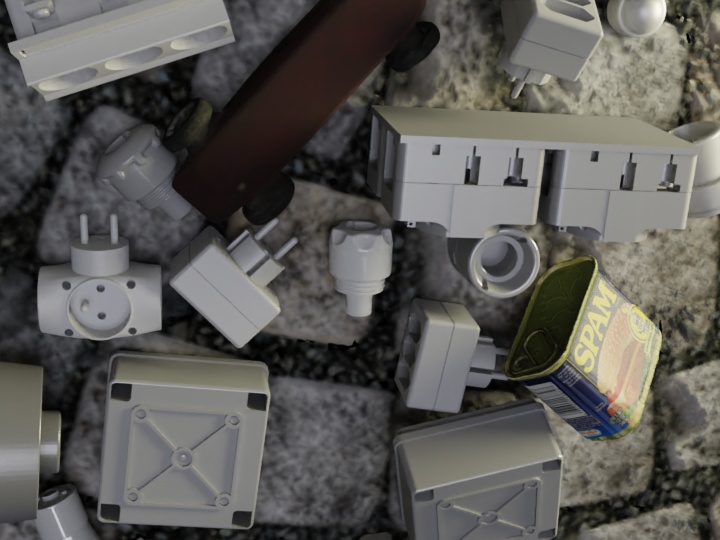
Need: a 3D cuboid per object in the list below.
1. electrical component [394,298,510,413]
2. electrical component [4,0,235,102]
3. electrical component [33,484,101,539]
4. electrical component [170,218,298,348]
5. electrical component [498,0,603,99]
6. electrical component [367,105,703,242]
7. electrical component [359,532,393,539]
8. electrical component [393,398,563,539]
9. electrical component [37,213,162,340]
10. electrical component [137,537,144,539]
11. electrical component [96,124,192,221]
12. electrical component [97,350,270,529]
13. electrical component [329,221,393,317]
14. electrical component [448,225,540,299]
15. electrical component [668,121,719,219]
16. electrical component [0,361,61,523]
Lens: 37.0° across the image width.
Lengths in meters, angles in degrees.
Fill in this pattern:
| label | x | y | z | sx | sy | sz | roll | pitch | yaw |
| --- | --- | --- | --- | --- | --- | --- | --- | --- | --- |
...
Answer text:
| label | x | y | z | sx | sy | sz | roll | pitch | yaw |
| --- | --- | --- | --- | --- | --- | --- | --- | --- | --- |
| electrical component | 0.071 | 0.062 | 0.757 | 0.077 | 0.047 | 0.065 | 9 | 107 | -12 |
| electrical component | -0.144 | -0.153 | 0.641 | 0.121 | 0.078 | 0.063 | -18 | 88 | -3 |
| electrical component | -0.206 | 0.184 | 0.756 | 0.044 | 0.044 | 0.065 | -19 | 105 | -3 |
| electrical component | -0.076 | -0.002 | 0.712 | 0.077 | 0.047 | 0.065 | -42 | 109 | 6 |
| electrical component | 0.114 | -0.145 | 0.691 | 0.047 | 0.065 | 0.076 | 14 | 134 | -13 |
| electrical component | 0.105 | -0.063 | 0.690 | 0.186 | 0.105 | 0.060 | 1 | 108 | -10 |
| electrical component | 0.018 | 0.245 | 0.803 | 0.058 | 0.057 | 0.078 | -6 | 109 | -7 |
| electrical component | 0.083 | 0.153 | 0.764 | 0.109 | 0.056 | 0.108 | -12 | 136 | -5 |
| electrical component | -0.169 | 0.002 | 0.699 | 0.077 | 0.044 | 0.079 | -1 | 108 | -9 |
| electrical component | -0.144 | 0.226 | 0.777 | 0.077 | 0.043 | 0.079 | -35 | 110 | 3 |
| electrical component | -0.133 | -0.058 | 0.686 | 0.048 | 0.048 | 0.062 | -38 | 116 | 4 |
| electrical component | -0.121 | 0.116 | 0.738 | 0.109 | 0.056 | 0.108 | 6 | 107 | -11 |
| electrical component | 0.000 | 0.000 | 0.727 | 0.043 | 0.043 | 0.062 | -1 | 109 | -9 |
| electrical component | 0.092 | -0.011 | 0.736 | 0.055 | 0.047 | 0.055 | -3 | 108 | -8 |
| electrical component | 0.234 | -0.069 | 0.742 | 0.045 | 0.045 | 0.055 | -23 | 110 | -1 |
| electrical component | -0.225 | 0.111 | 0.695 | 0.060 | 0.108 | 0.108 | 2 | 108 | -16 |
